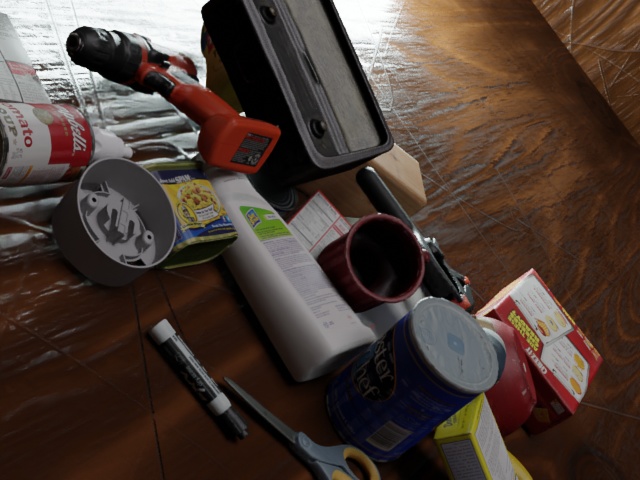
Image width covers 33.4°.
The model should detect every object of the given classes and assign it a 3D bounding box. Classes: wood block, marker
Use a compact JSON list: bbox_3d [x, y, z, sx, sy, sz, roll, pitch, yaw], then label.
[{"bbox_3d":[0.024,-0.098,1.285,0.205,0.090,0.091,35,30,-30],"label":"wood block"},{"bbox_3d":[-0.101,0.119,0.901,0.121,0.020,0.020,52,27,-1],"label":"marker"}]

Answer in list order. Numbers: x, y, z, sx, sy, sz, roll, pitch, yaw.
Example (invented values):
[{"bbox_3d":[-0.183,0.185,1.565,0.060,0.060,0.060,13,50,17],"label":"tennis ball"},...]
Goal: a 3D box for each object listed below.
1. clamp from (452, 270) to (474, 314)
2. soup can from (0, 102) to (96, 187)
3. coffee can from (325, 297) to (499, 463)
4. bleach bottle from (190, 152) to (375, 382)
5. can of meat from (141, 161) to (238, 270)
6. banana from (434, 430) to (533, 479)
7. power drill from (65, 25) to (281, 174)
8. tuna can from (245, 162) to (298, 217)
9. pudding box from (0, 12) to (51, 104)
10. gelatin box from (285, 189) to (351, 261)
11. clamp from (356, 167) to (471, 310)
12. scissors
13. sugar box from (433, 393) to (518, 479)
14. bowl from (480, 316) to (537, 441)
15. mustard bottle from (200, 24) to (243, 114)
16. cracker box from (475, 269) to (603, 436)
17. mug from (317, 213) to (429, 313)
[{"bbox_3d":[0.157,0.077,1.335,0.171,0.039,0.120,0,58,-58],"label":"clamp"},{"bbox_3d":[-0.242,-0.078,0.868,0.068,0.069,0.102,58,28,12],"label":"soup can"},{"bbox_3d":[0.086,0.135,1.020,0.102,0.141,0.103,25,40,-24],"label":"coffee can"},{"bbox_3d":[-0.050,0.017,1.060,0.251,0.068,0.102,57,26,15],"label":"bleach bottle"},{"bbox_3d":[-0.131,-0.023,0.987,0.084,0.058,0.101,60,28,11],"label":"can of meat"},{"bbox_3d":[0.169,0.219,1.158,0.197,0.070,0.037,40,73,-8],"label":"banana"},{"bbox_3d":[-0.141,-0.143,1.054,0.188,0.057,0.184,41,17,23],"label":"power drill"},{"bbox_3d":[-0.066,-0.059,1.157,0.086,0.034,0.086,37,30,-27],"label":"tuna can"},{"bbox_3d":[-0.290,-0.150,0.914,0.089,0.039,0.113,0,56,-59],"label":"pudding box"},{"bbox_3d":[-0.007,0.001,1.144,0.073,0.030,0.089,47,55,-8],"label":"gelatin box"},{"bbox_3d":[0.111,0.010,1.198,0.164,0.036,0.210,45,12,-31],"label":"clamp"},{"bbox_3d":[-0.007,0.183,0.974,0.202,0.016,0.096,51,25,-3],"label":"scissors"},{"bbox_3d":[0.168,0.245,1.079,0.093,0.048,0.176,-57,130,-62],"label":"sugar box"},{"bbox_3d":[0.213,0.154,1.248,0.162,0.055,0.162,-18,90,-77],"label":"bowl"},{"bbox_3d":[-0.099,-0.238,1.255,0.058,0.096,0.191,29,35,-37],"label":"mustard bottle"},{"bbox_3d":[0.283,0.143,1.416,0.164,0.072,0.213,53,28,5],"label":"cracker box"},{"bbox_3d":[0.058,0.027,1.101,0.117,0.082,0.093,-10,79,-30],"label":"mug"}]
